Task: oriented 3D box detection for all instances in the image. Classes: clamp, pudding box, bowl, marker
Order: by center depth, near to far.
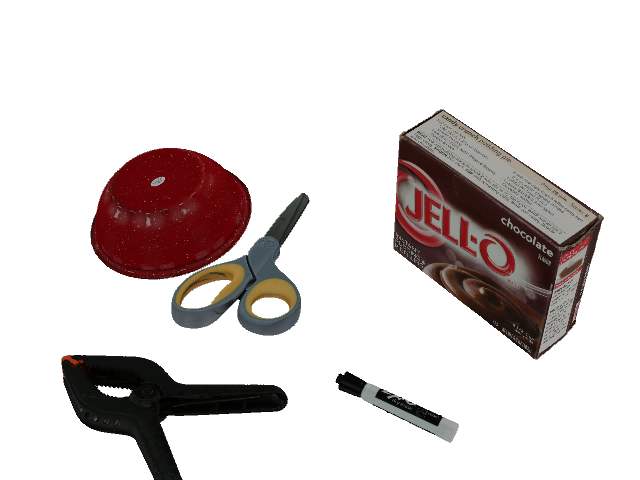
[{"bbox_3d":[0.090,-0.004,0.569,0.039,0.090,0.114,-36,57,-26],"label":"pudding box"},{"bbox_3d":[-0.146,0.148,0.972,0.210,0.036,0.164,23,36,31],"label":"clamp"},{"bbox_3d":[0.069,0.152,0.986,0.121,0.020,0.020,24,7,17],"label":"marker"},{"bbox_3d":[-0.150,-0.039,1.026,0.162,0.162,0.055,0,-43,12],"label":"bowl"}]

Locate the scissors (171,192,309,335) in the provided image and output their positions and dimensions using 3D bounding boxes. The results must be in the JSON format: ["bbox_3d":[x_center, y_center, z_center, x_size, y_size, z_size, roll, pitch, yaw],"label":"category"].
[{"bbox_3d":[-0.027,0.016,0.778,0.096,0.016,0.201,19,34,27],"label":"scissors"}]
